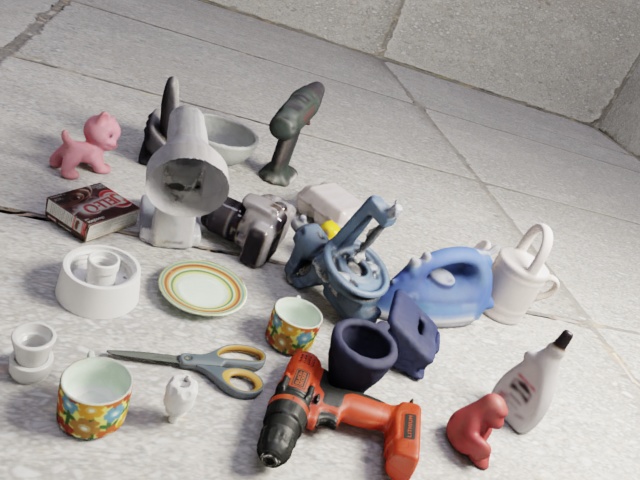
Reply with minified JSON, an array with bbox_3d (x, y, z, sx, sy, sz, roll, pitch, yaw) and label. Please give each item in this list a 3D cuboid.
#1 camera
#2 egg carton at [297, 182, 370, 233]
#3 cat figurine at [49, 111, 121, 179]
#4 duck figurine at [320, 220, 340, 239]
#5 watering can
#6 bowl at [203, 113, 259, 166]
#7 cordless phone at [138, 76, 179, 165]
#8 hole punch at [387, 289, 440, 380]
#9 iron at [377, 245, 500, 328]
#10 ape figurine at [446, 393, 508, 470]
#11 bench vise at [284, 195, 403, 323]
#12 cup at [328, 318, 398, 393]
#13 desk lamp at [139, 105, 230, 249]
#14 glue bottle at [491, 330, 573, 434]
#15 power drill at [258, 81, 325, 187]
[{"bbox_3d":[-0.125,-0.041,0.999,0.136,0.101,0.143,25,29,5],"label":"camera"},{"bbox_3d":[0.029,-0.061,1.169,0.150,0.069,0.107,37,32,26],"label":"egg carton"},{"bbox_3d":[-0.410,-0.181,1.026,0.067,0.118,0.128,34,31,21],"label":"cat figurine"},{"bbox_3d":[0.009,0.004,1.030,0.078,0.086,0.104,13,30,-14],"label":"duck figurine"},{"bbox_3d":[0.369,0.055,1.073,0.173,0.194,0.100,8,32,-23],"label":"watering can"},{"bbox_3d":[-0.221,-0.207,1.243,0.167,0.075,0.167,17,29,-9],"label":"bowl"},{"bbox_3d":[-0.297,-0.244,1.140,0.094,0.185,0.147,10,31,-20],"label":"cordless phone"},{"bbox_3d":[0.139,0.141,0.879,0.101,0.091,0.109,23,29,3],"label":"hole punch"},{"bbox_3d":[0.205,0.067,0.997,0.259,0.141,0.118,0,35,-34],"label":"iron"},{"bbox_3d":[0.215,0.242,0.758,0.076,0.092,0.078,38,33,28],"label":"ape figurine"},{"bbox_3d":[0.032,0.010,0.896,0.207,0.220,0.122,29,30,13],"label":"bench vise"},{"bbox_3d":[0.053,0.163,0.779,0.091,0.095,0.118,31,30,17],"label":"cup"},{"bbox_3d":[-0.222,-0.091,0.901,0.118,0.213,0.202,8,32,-23],"label":"desk lamp"},{"bbox_3d":[0.311,0.194,0.820,0.037,0.173,0.078,-5,38,-39],"label":"glue bottle"},{"bbox_3d":[-0.062,-0.233,1.256,0.075,0.208,0.230,24,29,4],"label":"power drill"}]
